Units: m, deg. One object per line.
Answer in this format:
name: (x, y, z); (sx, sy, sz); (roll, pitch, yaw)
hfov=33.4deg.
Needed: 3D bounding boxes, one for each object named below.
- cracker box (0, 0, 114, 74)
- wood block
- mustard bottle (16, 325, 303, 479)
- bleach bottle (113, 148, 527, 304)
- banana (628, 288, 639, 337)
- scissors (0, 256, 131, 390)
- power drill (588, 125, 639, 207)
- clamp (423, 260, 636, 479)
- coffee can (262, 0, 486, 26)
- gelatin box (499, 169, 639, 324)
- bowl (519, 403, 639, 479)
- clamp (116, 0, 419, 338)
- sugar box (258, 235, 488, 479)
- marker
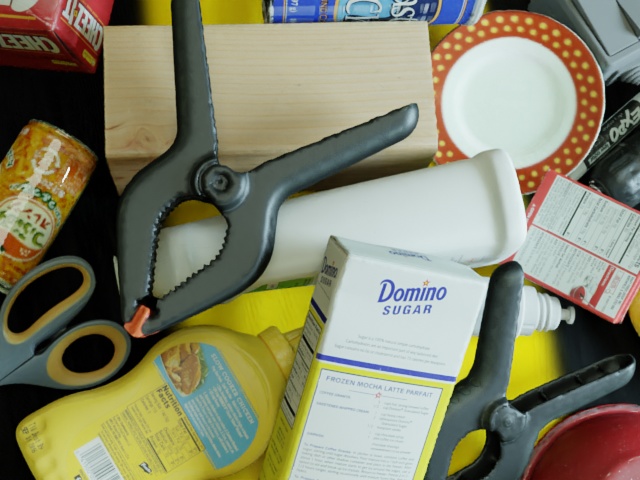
cracker box: (-0.209, -0.227, 0.710); (0.164, 0.072, 0.213); (7, 75, 16)
wood block: (-0.034, -0.085, 0.705); (0.206, 0.090, 0.091); (-2, 76, -5)
mustard bottle: (-0.083, 0.108, 0.667); (0.191, 0.058, 0.096); (-30, 89, -12)
bleach bottle: (-0.004, 0.001, 0.679); (0.250, 0.102, 0.068); (-10, 79, -8)
banana: (0.281, 0.075, 0.705); (0.198, 0.037, 0.070); (29, 116, 12)
scissors: (-0.203, 0.097, 0.678); (0.096, 0.016, 0.202); (40, 94, -21)
power drill: (0.302, -0.025, 0.738); (0.184, 0.057, 0.188); (-34, 82, -9)
clamp: (0.124, 0.111, 0.685); (0.120, 0.039, 0.171); (29, 94, -11)
coffee can: (0.032, -0.191, 0.699); (0.140, 0.103, 0.103); (-2, 76, -5)
gelatin box: (0.176, 0.004, 0.712); (0.089, 0.030, 0.073); (28, 97, 17)
bowl: (0.207, 0.183, 0.679); (0.162, 0.055, 0.162); (1, 77, -5)
clamp: (-0.047, -0.032, 0.628); (0.164, 0.036, 0.210); (23, 84, 1)
sugar box: (0.028, 0.091, 0.642); (0.093, 0.048, 0.176); (12, 102, -19)
marker: (0.215, -0.083, 0.763); (0.121, 0.020, 0.020); (-40, 83, -13)
